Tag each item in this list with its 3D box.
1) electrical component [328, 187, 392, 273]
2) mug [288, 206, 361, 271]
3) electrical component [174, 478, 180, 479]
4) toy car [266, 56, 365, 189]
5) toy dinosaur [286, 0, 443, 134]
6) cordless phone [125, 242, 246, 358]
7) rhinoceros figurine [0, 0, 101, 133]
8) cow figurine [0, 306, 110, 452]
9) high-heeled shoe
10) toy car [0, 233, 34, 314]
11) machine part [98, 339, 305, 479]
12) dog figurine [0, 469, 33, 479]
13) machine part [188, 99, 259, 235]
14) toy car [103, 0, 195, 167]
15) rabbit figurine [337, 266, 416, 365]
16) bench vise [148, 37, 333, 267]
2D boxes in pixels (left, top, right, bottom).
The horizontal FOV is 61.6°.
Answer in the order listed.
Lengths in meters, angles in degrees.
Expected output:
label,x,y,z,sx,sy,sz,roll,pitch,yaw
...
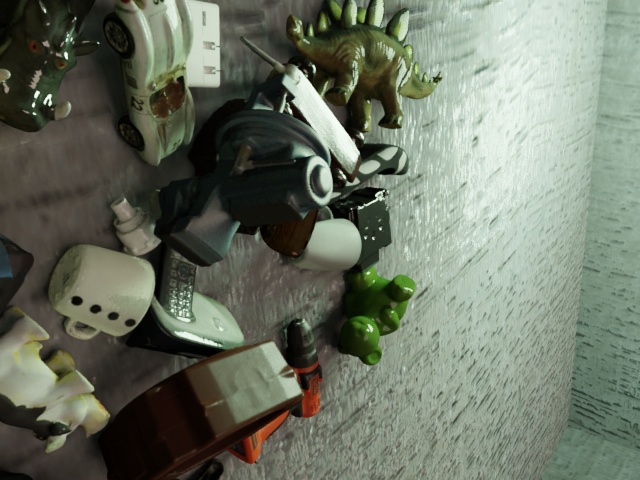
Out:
label,x,y,z,sx,sy,sz,roll,pitch,yaw
electrical component,0.072,-0.015,0.935,0.115,0.058,0.134,-30,122,-42
mug,-0.002,-0.003,0.833,0.107,0.081,0.109,-6,81,-45
electrical component,-0.206,0.315,0.670,0.063,0.094,0.021,7,86,-16
toy car,-0.005,-0.150,0.719,0.202,0.053,0.089,45,56,-44
toy dinosaur,0.090,-0.273,0.850,0.471,0.105,0.198,5,93,-57
cordless phone,-0.154,0.050,0.661,0.146,0.089,0.184,29,58,-51
rhinoceros figurine,-0.230,-0.182,0.459,0.073,0.112,0.190,34,65,-52
cow figurine,-0.281,0.153,0.526,0.098,0.068,0.167,-42,128,-29
high-heeled shoe,0.069,-0.096,0.893,0.248,0.086,0.145,16,91,-48
toy car,-0.310,0.030,0.419,0.103,0.161,0.109,35,85,-5
machine part,-0.136,0.204,0.627,0.201,0.087,0.201,-8,151,-49
dog figurine,-0.275,0.313,0.562,0.219,0.192,0.108,101,13,-69
machine part,-0.089,-0.095,0.709,0.179,0.056,0.179,-16,111,-49
toy car,-0.164,-0.161,0.539,0.073,0.056,0.201,-48,165,-36
rabbit figurine,0.075,0.144,0.941,0.170,0.121,0.159,-48,157,-52
bench vise,-0.077,-0.090,0.574,0.128,0.224,0.240,37,53,-37
